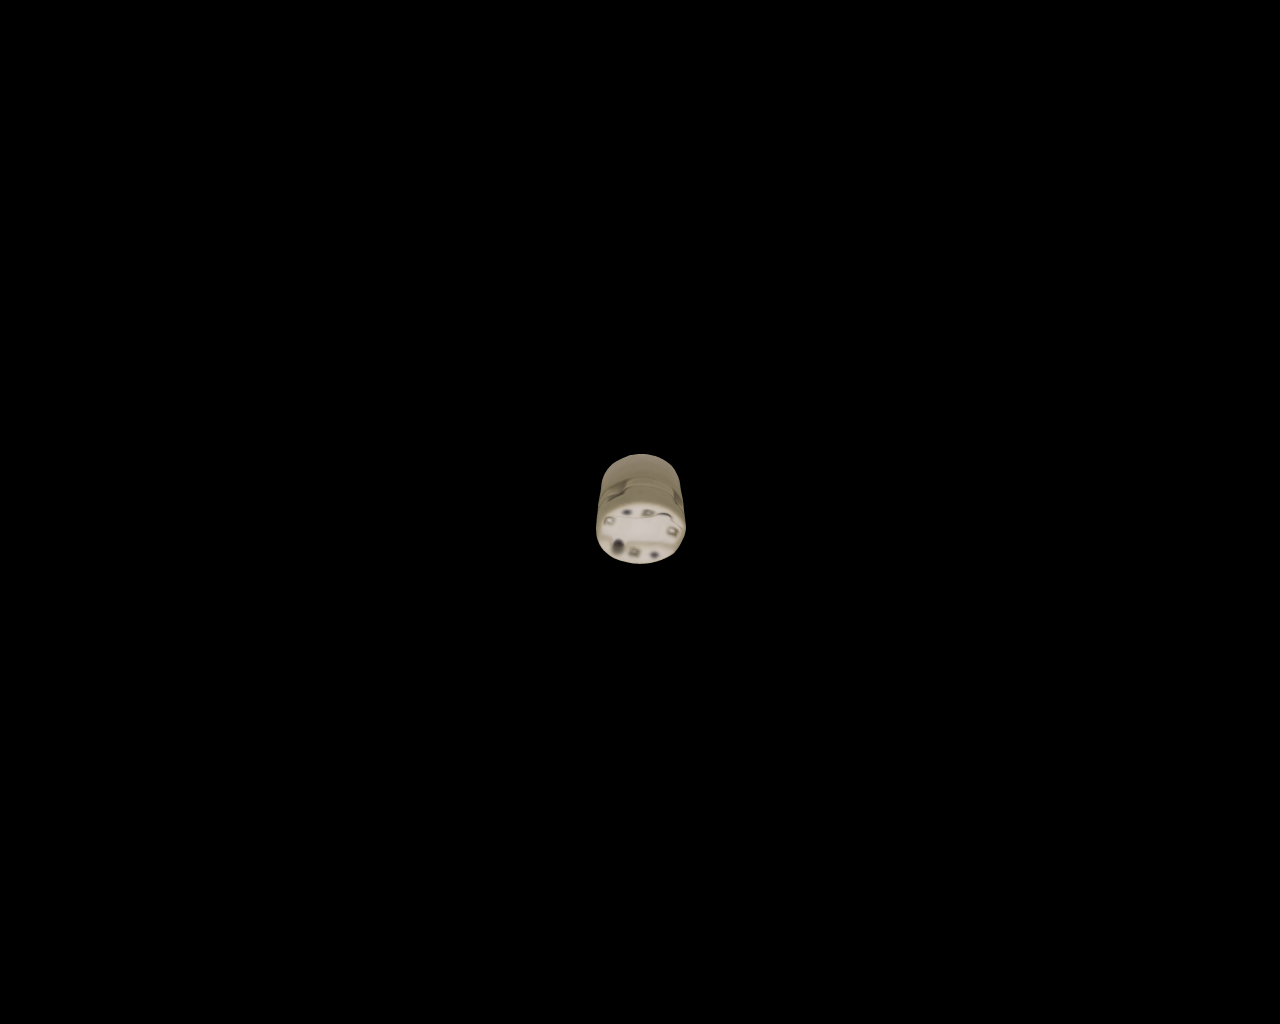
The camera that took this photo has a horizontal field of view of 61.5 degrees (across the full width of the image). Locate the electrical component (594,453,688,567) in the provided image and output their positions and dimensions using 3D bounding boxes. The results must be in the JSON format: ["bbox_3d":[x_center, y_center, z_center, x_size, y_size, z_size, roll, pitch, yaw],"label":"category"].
[{"bbox_3d":[0.001,-0.003,0.650,0.055,0.055,0.047,0,44,0],"label":"electrical component"}]
